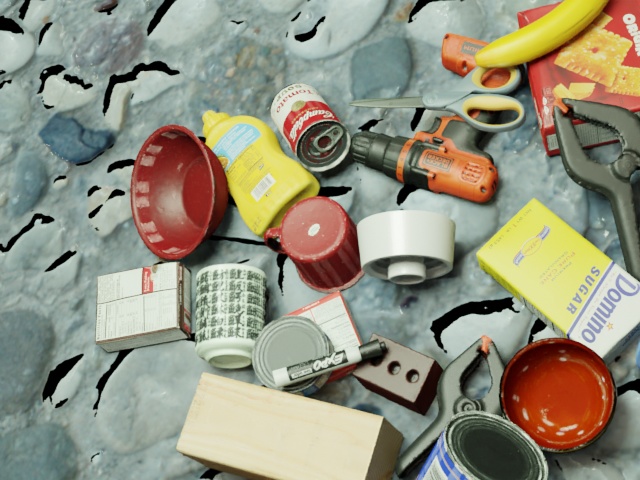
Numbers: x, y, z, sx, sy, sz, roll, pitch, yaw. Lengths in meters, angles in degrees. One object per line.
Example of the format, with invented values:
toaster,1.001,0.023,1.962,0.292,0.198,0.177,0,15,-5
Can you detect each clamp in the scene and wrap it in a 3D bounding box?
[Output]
clamp,0.331,-0.080,1.117,0.164,0.036,0.210,-39,81,3
clamp,0.161,0.185,1.092,0.120,0.039,0.171,22,76,15

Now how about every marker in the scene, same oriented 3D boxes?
marker,0.011,0.128,1.108,0.121,0.020,0.020,-17,61,-1

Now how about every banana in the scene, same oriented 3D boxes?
banana,0.261,-0.247,1.179,0.197,0.037,0.070,-43,45,-7

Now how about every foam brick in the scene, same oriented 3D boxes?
foam brick,0.084,0.143,1.129,0.078,0.051,0.053,21,74,26

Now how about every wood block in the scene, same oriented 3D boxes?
wood block,-0.031,0.212,1.113,0.206,0.090,0.090,11,71,23

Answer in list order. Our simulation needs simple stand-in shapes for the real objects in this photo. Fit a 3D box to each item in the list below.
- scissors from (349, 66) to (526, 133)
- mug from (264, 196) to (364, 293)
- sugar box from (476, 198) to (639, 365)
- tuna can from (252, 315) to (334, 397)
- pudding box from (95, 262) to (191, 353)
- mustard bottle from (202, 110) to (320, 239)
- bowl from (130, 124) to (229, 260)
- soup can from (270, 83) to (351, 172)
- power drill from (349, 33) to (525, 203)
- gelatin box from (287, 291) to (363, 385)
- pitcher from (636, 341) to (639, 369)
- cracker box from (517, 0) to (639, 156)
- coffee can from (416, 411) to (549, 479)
scissors,0.140,-0.173,1.213,0.202,0.016,0.096,16,73,21
mug,-0.008,0.001,1.210,0.117,0.081,0.093,5,68,21
sugar box,0.259,0.045,1.119,0.093,0.048,0.176,-44,59,-5
tuna can,-0.028,0.126,1.149,0.086,0.033,0.086,-6,69,15
pudding box,-0.210,0.079,1.269,0.114,0.039,0.090,-12,63,16
mustard bottle,-0.088,-0.094,1.295,0.096,0.058,0.192,-47,59,11
bowl,-0.159,-0.057,1.282,0.162,0.055,0.162,1,92,45
soup can,-0.013,-0.136,1.269,0.068,0.068,0.102,-33,40,1
power drill,0.144,-0.145,1.243,0.185,0.057,0.187,20,77,21
gelatin box,0.007,0.112,1.183,0.073,0.030,0.089,-26,63,6
pitcher,0.408,0.146,0.967,0.145,0.149,0.243,-46,57,-6
cracker box,0.341,-0.199,1.191,0.214,0.072,0.164,-12,63,13
coffee can,0.136,0.245,0.995,0.103,0.102,0.140,44,128,30
